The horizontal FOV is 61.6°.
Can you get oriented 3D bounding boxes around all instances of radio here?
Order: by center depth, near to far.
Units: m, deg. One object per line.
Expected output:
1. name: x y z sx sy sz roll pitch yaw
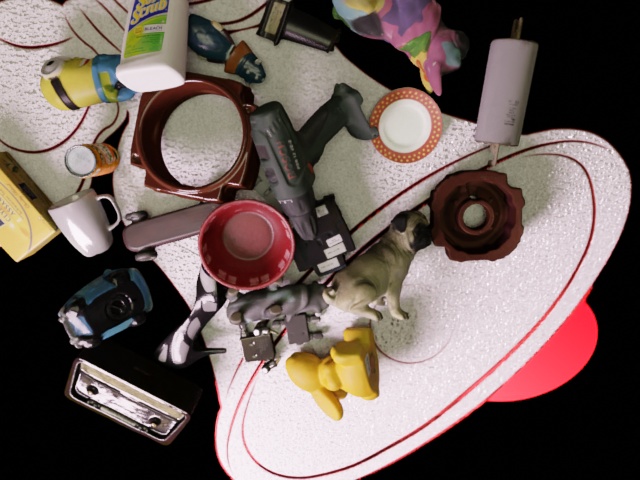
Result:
1. radio: -0.350 0.282 1.002 0.229 0.073 0.131 31 123 -7

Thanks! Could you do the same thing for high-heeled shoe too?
1. high-heeled shoe: -0.244 0.121 0.982 0.145 0.086 0.248 0 105 3

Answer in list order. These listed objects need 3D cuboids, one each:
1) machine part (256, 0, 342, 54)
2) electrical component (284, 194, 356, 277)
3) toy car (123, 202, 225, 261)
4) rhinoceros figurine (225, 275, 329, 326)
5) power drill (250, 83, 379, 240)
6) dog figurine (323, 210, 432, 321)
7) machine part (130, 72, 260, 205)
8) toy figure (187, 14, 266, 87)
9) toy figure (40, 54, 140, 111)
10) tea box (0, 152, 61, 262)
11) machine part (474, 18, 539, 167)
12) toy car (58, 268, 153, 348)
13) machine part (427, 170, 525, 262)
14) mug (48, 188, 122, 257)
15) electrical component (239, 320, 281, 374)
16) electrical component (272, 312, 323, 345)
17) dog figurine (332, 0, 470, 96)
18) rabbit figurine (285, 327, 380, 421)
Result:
1. machine part: -0.033 -0.352 0.898 0.139 0.039 0.084 17 94 -3
2. electrical component: -0.002 -0.003 0.968 0.115 0.058 0.134 -20 103 6
3. toy car: -0.252 -0.026 0.961 0.202 0.053 0.089 -17 85 0
4. rhinoceros figurine: -0.077 0.115 0.966 0.190 0.112 0.073 -10 63 1
5. power drill: -0.003 -0.142 0.882 0.207 0.086 0.231 -38 118 -16
6. dog figurine: 0.099 0.032 0.938 0.172 0.121 0.190 4 102 -42
7. machine part: -0.198 -0.166 0.886 0.201 0.087 0.201 12 90 7
8. toy figure: -0.156 -0.314 0.893 0.154 0.064 0.058 31 63 -12
9. toy figure: -0.371 -0.261 0.891 0.180 0.082 0.089 -2 101 -3
10. tea box: -0.541 -0.059 0.941 0.098 0.068 0.169 -38 102 7
11. machine part: 0.313 -0.245 0.905 0.079 0.079 0.243 7 102 -3
12. toy car: -0.392 0.120 0.964 0.103 0.162 0.109 0 117 45
13. machine part: 0.277 -0.044 0.964 0.179 0.056 0.179 0 102 0
14. mug: -0.403 -0.031 0.950 0.110 0.081 0.107 -21 114 -3
15. electrical component: -0.113 0.200 1.020 0.078 0.045 0.102 -4 103 -1
16. electrical component: -0.043 0.169 1.025 0.094 0.021 0.063 -7 104 0
17. dog figurine: 0.134 -0.332 0.871 0.192 0.108 0.219 -20 105 3
18. rabbit figurine: 0.023 0.247 1.014 0.173 0.122 0.162 -7 113 15
